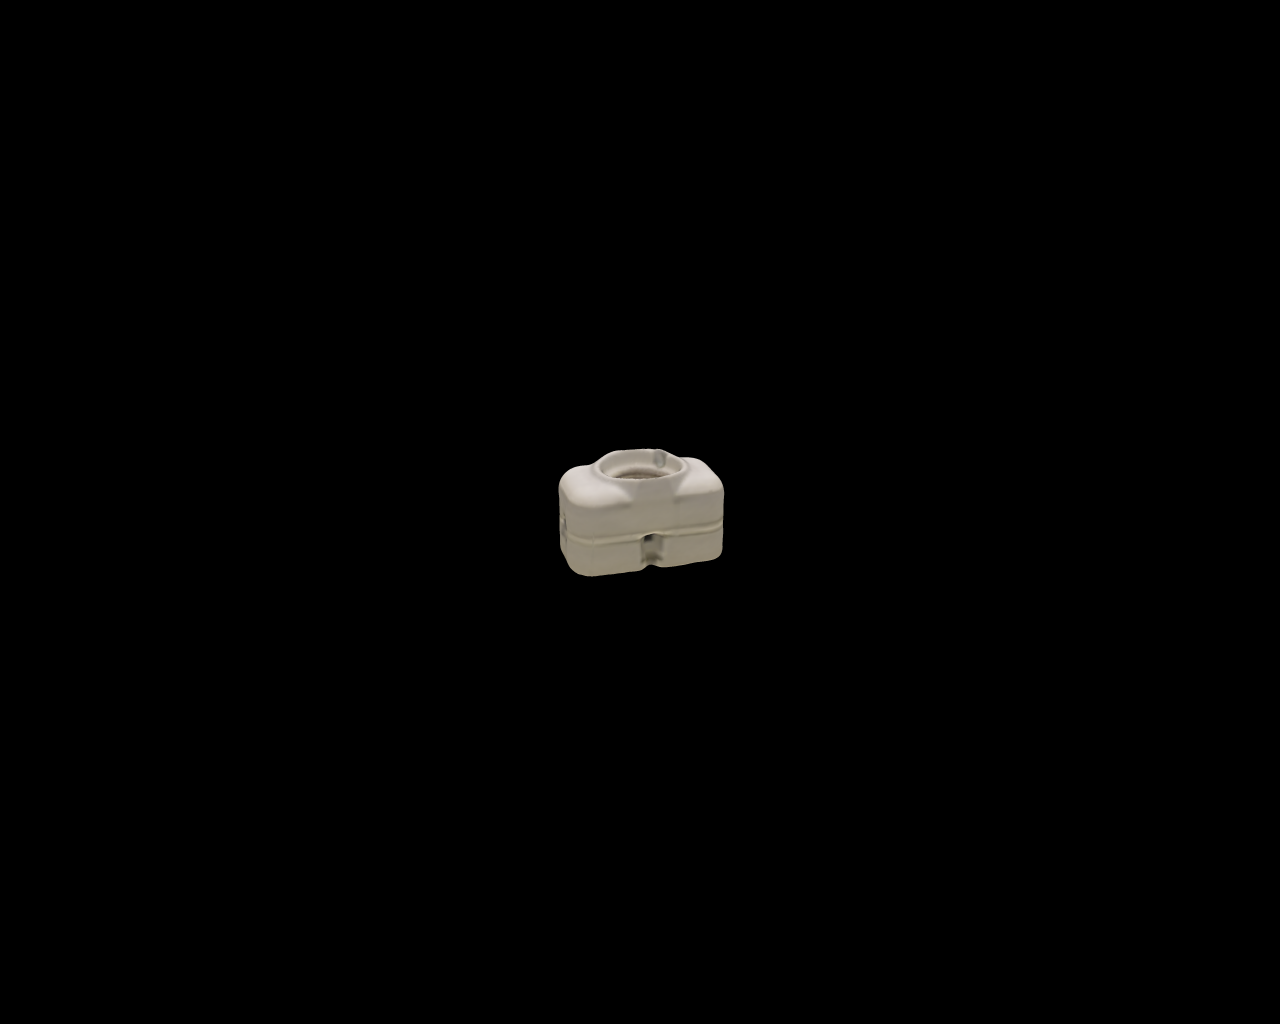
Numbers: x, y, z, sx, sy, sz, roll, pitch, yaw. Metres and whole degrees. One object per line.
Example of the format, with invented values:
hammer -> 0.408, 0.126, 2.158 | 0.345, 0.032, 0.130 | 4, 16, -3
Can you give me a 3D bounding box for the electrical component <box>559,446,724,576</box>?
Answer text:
electrical component -> 0.001, -0.003, 0.650 | 0.095, 0.059, 0.054 | -6, 24, -14
